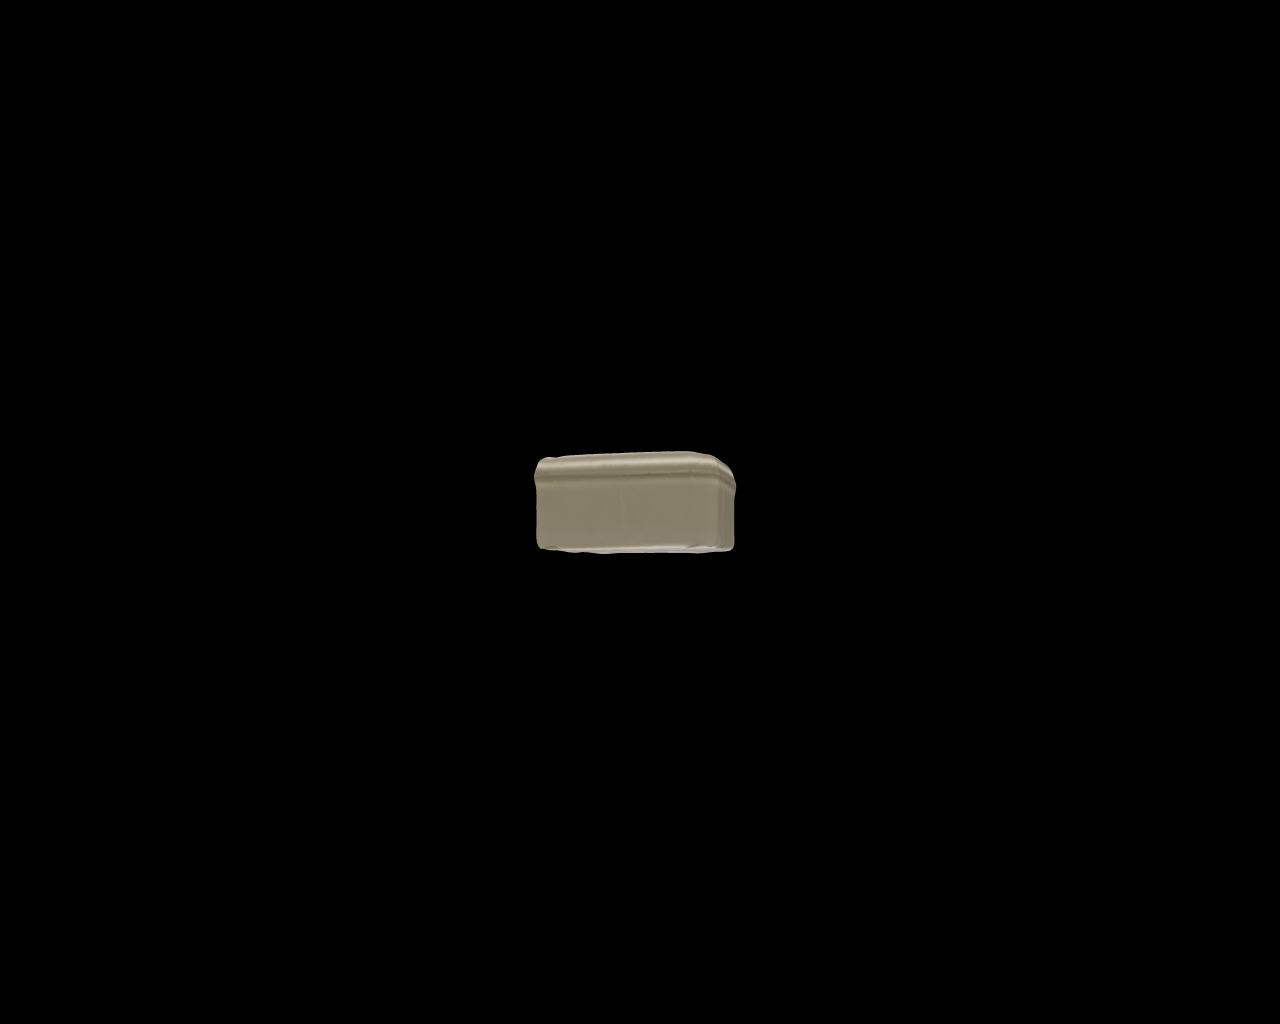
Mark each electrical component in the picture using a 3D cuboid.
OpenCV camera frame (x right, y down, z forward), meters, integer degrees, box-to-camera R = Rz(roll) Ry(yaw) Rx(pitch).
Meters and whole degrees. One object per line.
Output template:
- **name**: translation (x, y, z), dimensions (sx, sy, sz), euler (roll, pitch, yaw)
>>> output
- **electrical component**: translation (0.001, -0.003, 0.650), dimensions (0.109, 0.056, 0.108), euler (-1, -3, 11)
